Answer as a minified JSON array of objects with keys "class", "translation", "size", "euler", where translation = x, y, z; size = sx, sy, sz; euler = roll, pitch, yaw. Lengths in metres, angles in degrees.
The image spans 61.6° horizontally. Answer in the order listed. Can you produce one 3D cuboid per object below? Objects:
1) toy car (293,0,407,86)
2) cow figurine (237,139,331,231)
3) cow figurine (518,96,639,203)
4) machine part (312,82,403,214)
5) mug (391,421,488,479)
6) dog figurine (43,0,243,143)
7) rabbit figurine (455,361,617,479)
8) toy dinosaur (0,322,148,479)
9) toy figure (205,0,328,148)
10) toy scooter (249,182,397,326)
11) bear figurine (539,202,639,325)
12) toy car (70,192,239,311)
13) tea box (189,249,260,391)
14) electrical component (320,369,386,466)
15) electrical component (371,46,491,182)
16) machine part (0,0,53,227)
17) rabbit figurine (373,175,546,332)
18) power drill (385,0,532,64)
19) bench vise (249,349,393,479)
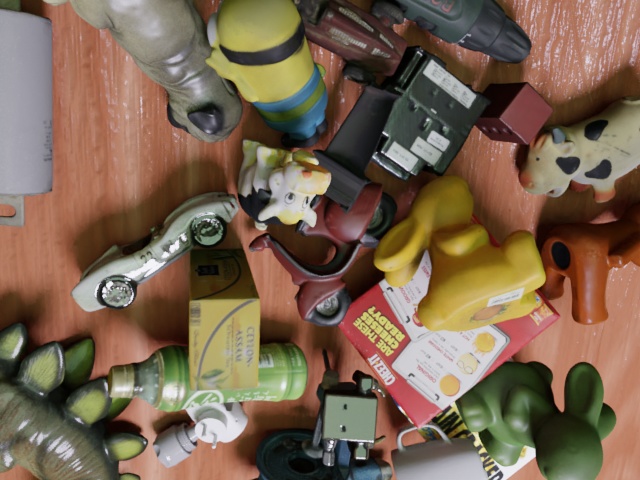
[{"class":"toy car","translation":[-0.001,-0.237,0.567],"size":[0.202,0.053,0.089],"euler":[25,97,-9]},{"class":"cow figurine","translation":[-0.045,-0.049,0.556],"size":[0.068,0.167,0.098],"euler":[11,101,-22]},{"class":"cow figurine","translation":[0.340,-0.117,0.676],"size":[0.195,0.086,0.127],"euler":[-30,116,-2]},{"class":"machine part","translation":[0.038,-0.105,0.577],"size":[0.039,0.084,0.138],"euler":[5,121,-58]},{"class":"mug","translation":[0.148,0.280,0.679],"size":[0.107,0.081,0.109],"euler":[-18,83,4]},{"class":"dog figurine","translation":[-0.139,-0.180,0.501],"size":[0.121,0.172,0.190],"euler":[-35,103,9]},{"class":"rabbit figurine","translation":[0.271,0.223,0.632],"size":[0.159,0.170,0.121],"euler":[-30,110,-5]},{"class":"toy dinosaur","translation":[-0.321,0.198,0.596],"size":[0.198,0.105,0.470],"euler":[-38,119,-9]},{"class":"toy figure","translation":[-0.039,-0.169,0.537],"size":[0.089,0.082,0.180],"euler":[-10,142,22]},{"class":"toy scooter","translation":[-0.001,-0.002,0.625],"size":[0.135,0.075,0.184],"euler":[28,84,0]},{"class":"bear figurine","translation":[0.395,0.017,0.711],"size":[0.196,0.120,0.131],"euler":[-11,111,-16]},{"class":"toy car","translation":[-0.177,0.008,0.589],"size":[0.202,0.074,0.056],"euler":[-35,110,-3]},{"class":"tea box","translation":[-0.106,0.077,0.574],"size":[0.068,0.170,0.098],"euler":[1,106,-12]},{"class":"electrical component","translation":[0.039,0.203,0.619],"size":[0.078,0.045,0.102],"euler":[-2,87,1]},{"class":"electrical component","translation":[0.113,-0.139,0.628],"size":[0.115,0.058,0.134],"euler":[33,96,-17]},{"class":"machine part","translation":[-0.300,-0.131,0.520],"size":[0.079,0.079,0.243],"euler":[3,103,-14]},{"class":"rabbit figurine","translation":[0.144,0.011,0.597],"size":[0.162,0.173,0.121],"euler":[-20,153,13]},{"class":"power drill","translation":[0.162,-0.324,0.585],"size":[0.232,0.086,0.207],"euler":[14,109,-14]},{"class":"bench vise","translation":[0.014,0.273,0.687],"size":[0.224,0.129,0.240],"euler":[5,108,-18]}]
